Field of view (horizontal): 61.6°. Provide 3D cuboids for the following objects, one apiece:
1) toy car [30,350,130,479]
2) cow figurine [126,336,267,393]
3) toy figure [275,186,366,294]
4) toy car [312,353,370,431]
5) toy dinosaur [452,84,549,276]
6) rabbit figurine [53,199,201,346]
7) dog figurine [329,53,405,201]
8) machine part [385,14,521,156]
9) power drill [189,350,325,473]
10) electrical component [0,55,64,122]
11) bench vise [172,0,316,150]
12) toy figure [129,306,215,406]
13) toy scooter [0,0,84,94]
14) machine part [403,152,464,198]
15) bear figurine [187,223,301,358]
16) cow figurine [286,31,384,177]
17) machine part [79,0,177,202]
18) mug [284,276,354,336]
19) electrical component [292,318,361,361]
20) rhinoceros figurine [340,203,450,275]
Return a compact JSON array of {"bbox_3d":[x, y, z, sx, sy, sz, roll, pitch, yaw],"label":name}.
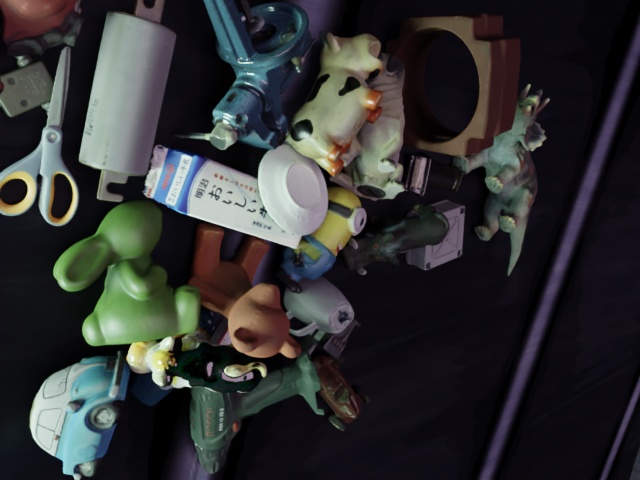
[{"bbox_3d":[-0.307,0.214,0.678,0.103,0.109,0.161,20,106,-19],"label":"toy car"},{"bbox_3d":[-0.157,0.160,0.685,0.167,0.098,0.068,12,79,-25],"label":"cow figurine"},{"bbox_3d":[-0.002,-0.003,0.841,0.089,0.082,0.180,43,84,-13],"label":"toy figure"},{"bbox_3d":[0.033,0.283,0.999,0.089,0.053,0.201,-46,128,-20],"label":"toy car"},{"bbox_3d":[0.387,-0.124,1.088,0.192,0.131,0.404,-42,134,-18],"label":"toy dinosaur"},{"bbox_3d":[-0.241,0.036,0.666,0.159,0.121,0.170,-5,92,-30],"label":"rabbit figurine"},{"bbox_3d":[0.095,-0.175,0.853,0.172,0.121,0.190,90,15,-71],"label":"dog figurine"},{"bbox_3d":[0.199,-0.240,0.829,0.087,0.201,0.201,-22,119,-34],"label":"machine part"},{"bbox_3d":[-0.101,0.260,0.840,0.207,0.086,0.231,-10,125,-10],"label":"power drill"},{"bbox_3d":[-0.315,-0.160,0.569,0.063,0.021,0.093,-35,126,-23],"label":"electrical component"},{"bbox_3d":[-0.092,-0.231,0.642,0.223,0.129,0.240,-51,148,-21],"label":"bench vise"},{"bbox_3d":[-0.201,0.160,0.762,0.154,0.058,0.064,-51,149,-14],"label":"toy figure"},{"bbox_3d":[-0.303,-0.205,0.509,0.184,0.075,0.135,-28,98,-26],"label":"toy scooter"},{"bbox_3d":[0.207,-0.119,0.993,0.139,0.039,0.084,-1,99,-36],"label":"machine part"},{"bbox_3d":[-0.098,0.068,0.715,0.120,0.196,0.132,17,95,-38],"label":"bear figurine"},{"bbox_3d":[0.023,-0.202,0.747,0.195,0.127,0.085,-57,172,-8],"label":"cow figurine"},{"bbox_3d":[-0.219,-0.162,0.609,0.079,0.079,0.243,8,102,-40],"label":"machine part"},{"bbox_3d":[-0.006,0.111,0.864,0.109,0.107,0.080,-38,125,-24],"label":"mug"},{"bbox_3d":[0.005,0.167,0.916,0.119,0.075,0.047,-56,131,-13],"label":"electrical component"},{"bbox_3d":[0.126,0.002,0.917,0.190,0.112,0.073,-17,116,-4],"label":"rhinoceros figurine"}]
